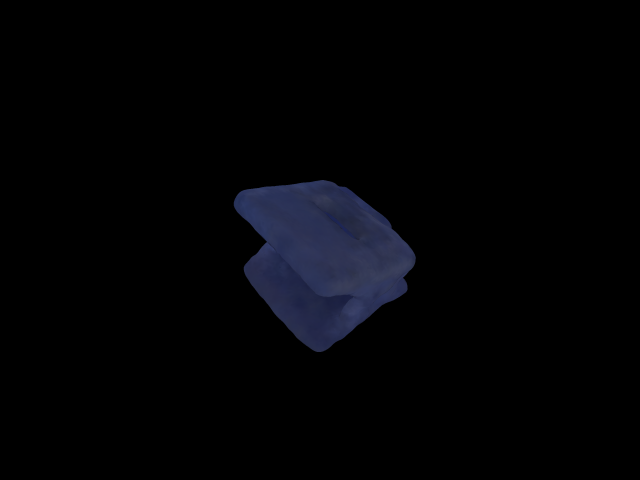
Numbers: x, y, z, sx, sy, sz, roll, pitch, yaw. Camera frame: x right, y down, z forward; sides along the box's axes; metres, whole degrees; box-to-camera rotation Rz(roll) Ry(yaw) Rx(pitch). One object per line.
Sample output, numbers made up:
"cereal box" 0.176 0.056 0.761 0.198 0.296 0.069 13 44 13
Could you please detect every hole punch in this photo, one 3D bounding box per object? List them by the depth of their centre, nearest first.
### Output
"hole punch" 0.004 0.001 0.400 0.101 0.091 0.108 -33 58 -23
